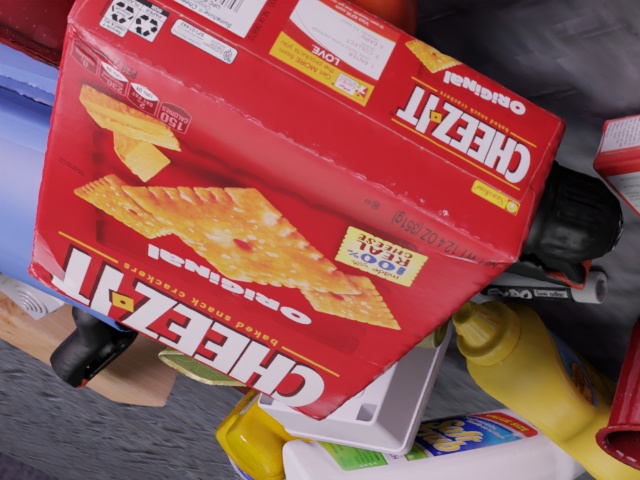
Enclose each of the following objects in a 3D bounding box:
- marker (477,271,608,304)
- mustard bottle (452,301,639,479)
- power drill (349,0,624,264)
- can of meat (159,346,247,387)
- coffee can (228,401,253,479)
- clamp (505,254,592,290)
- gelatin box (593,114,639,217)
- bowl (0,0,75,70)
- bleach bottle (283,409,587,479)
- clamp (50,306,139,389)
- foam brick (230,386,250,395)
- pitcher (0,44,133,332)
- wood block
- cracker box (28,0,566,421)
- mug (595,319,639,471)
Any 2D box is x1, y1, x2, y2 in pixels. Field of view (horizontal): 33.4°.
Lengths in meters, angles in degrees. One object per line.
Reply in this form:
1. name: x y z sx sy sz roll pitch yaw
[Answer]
1. marker: 0.118 0.027 0.662 0.121 0.020 0.020 2 151 40
2. mustard bottle: 0.149 0.093 0.698 0.058 0.096 0.191 -41 125 16
3. power drill: 0.050 -0.066 0.422 0.184 0.057 0.188 16 146 5
4. can of meat: -0.067 0.064 0.827 0.057 0.084 0.102 36 154 -32
5. coffee can: -0.015 0.197 1.060 0.102 0.102 0.141 34 155 -28
6. clamp: 0.049 -0.030 0.570 0.210 0.036 0.165 31 156 -14
7. gelatin box: 0.178 -0.025 0.477 0.089 0.030 0.073 38 151 -32
8. bowl: -0.149 -0.132 0.444 0.162 0.055 0.162 33 -173 -5
9. bleach bottle: 0.105 0.165 0.804 0.250 0.068 0.103 -12 -167 -14
10. clamp: -0.173 0.072 0.839 0.172 0.120 0.039 -47 70 34
11. foam brick: -0.048 0.118 0.976 0.078 0.053 0.051 35 154 -33
12. pitcher: -0.191 -0.055 0.625 0.243 0.149 0.145 21 -163 10
13. wood block: -0.222 0.065 0.961 0.090 0.090 0.205 -3 147 46
14. cracker box: -0.028 -0.012 0.434 0.164 0.072 0.214 28 150 -5
15. mug: 0.223 0.090 0.631 0.093 0.081 0.117 21 158 1
